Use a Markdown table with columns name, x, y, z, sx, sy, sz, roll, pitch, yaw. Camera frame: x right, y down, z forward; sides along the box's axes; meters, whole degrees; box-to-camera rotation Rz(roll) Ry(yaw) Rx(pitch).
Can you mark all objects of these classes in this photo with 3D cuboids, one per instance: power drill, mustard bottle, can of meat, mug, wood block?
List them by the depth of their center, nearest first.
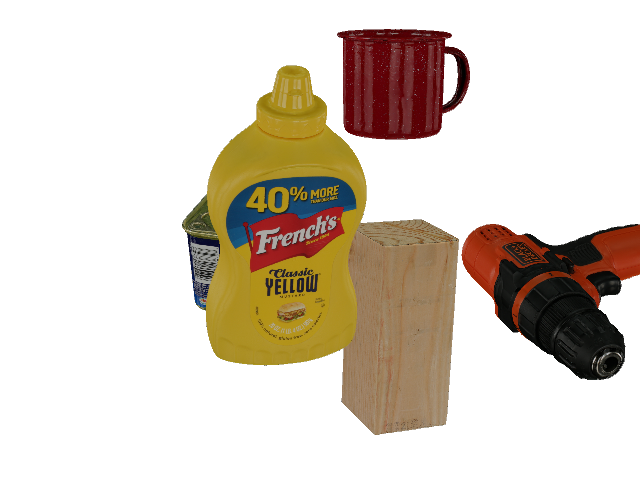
| name | x | y | z | sx | sy | sz | roll | pitch | yaw |
| --- | --- | --- | --- | --- | --- | --- | --- | --- | --- |
| mustard bottle | -0.021 | -0.015 | 0.651 | 0.096 | 0.192 | 0.058 | -4 | 32 | -12 |
| power drill | 0.215 | 0.028 | 0.754 | 0.187 | 0.057 | 0.184 | -9 | 28 | -15 |
| mug | 0.070 | -0.130 | 0.878 | 0.117 | 0.081 | 0.093 | -7 | 17 | -25 |
| can of meat | -0.079 | 0.006 | 0.954 | 0.057 | 0.084 | 0.102 | 8 | 31 | 16 |
| wood block | 0.083 | 0.090 | 1.137 | 0.090 | 0.206 | 0.091 | -4 | 17 | -21 |
